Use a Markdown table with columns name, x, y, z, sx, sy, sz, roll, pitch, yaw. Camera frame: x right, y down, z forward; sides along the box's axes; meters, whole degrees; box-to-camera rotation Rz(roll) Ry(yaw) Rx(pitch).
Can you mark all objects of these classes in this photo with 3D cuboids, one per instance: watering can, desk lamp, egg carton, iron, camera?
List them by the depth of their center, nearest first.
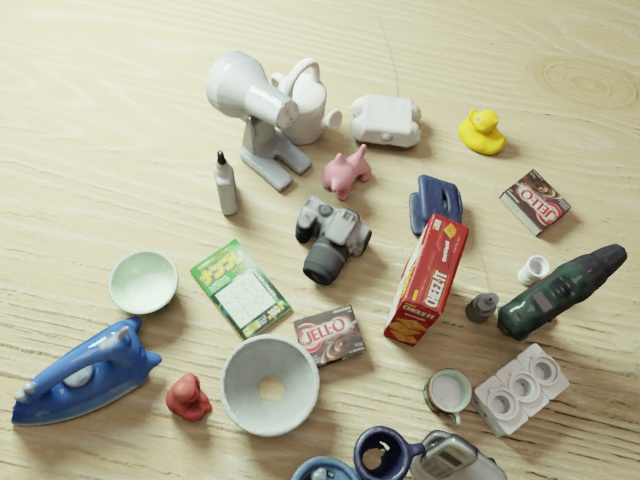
| name | x | y | z | sx | sy | sz | roll | pitch | yaw |
| --- | --- | --- | --- | --- | --- | --- | --- | --- | --- |
| iron | -0.399 | 0.218 | 0.927 | 0.259 | 0.141 | 0.118 | -31 | 72 | -16 |
| camera | 0.010 | 0.004 | 1.071 | 0.143 | 0.101 | 0.137 | 27 | 68 | 8 |
| desk lamp | -0.111 | -0.234 | 1.103 | 0.203 | 0.213 | 0.118 | 41 | 70 | 13 |
| watering can | -0.029 | -0.280 | 1.139 | 0.172 | 0.194 | 0.101 | 21 | 67 | 5 |
| egg carton | 0.138 | -0.248 | 1.205 | 0.150 | 0.069 | 0.107 | 5 | 67 | -2 |

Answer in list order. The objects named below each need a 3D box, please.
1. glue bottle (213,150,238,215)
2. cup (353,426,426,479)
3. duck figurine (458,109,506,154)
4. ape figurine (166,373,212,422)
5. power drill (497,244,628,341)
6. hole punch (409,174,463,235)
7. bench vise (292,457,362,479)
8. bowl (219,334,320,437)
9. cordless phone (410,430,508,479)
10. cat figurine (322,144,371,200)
| name | x | y | z | sx | sy | sz | roll | pitch | yaw |
| --- | --- | --- | --- | --- | --- | --- | --- | --- | --- |
| glue bottle | -0.178 | -0.116 | 1.069 | 0.037 | 0.173 | 0.078 | -8 | 67 | -7 |
| cup | 0.107 | 0.352 | 0.933 | 0.118 | 0.095 | 0.091 | -10 | 68 | -8 |
| duck figurine | 0.350 | -0.236 | 1.207 | 0.104 | 0.086 | 0.078 | 36 | 69 | 11 |
| ape figurine | -0.221 | 0.258 | 0.950 | 0.076 | 0.092 | 0.078 | 5 | 67 | -2 |
| power drill | 0.400 | 0.101 | 1.000 | 0.230 | 0.208 | 0.075 | -29 | 72 | -15 |
| hole punch | 0.232 | -0.069 | 1.124 | 0.101 | 0.091 | 0.108 | 1 | 67 | -4 |
| bench vise | -0.016 | 0.405 | 0.833 | 0.208 | 0.220 | 0.121 | -40 | 75 | -18 |
| bowl | -0.084 | 0.250 | 0.973 | 0.167 | 0.075 | 0.167 | 2 | 67 | -3 |
| cordless phone | 0.227 | 0.358 | 0.890 | 0.147 | 0.185 | 0.094 | 29 | 68 | 8 |
| cat figurine | 0.050 | -0.138 | 1.126 | 0.067 | 0.118 | 0.128 | 40 | 70 | 13 |
